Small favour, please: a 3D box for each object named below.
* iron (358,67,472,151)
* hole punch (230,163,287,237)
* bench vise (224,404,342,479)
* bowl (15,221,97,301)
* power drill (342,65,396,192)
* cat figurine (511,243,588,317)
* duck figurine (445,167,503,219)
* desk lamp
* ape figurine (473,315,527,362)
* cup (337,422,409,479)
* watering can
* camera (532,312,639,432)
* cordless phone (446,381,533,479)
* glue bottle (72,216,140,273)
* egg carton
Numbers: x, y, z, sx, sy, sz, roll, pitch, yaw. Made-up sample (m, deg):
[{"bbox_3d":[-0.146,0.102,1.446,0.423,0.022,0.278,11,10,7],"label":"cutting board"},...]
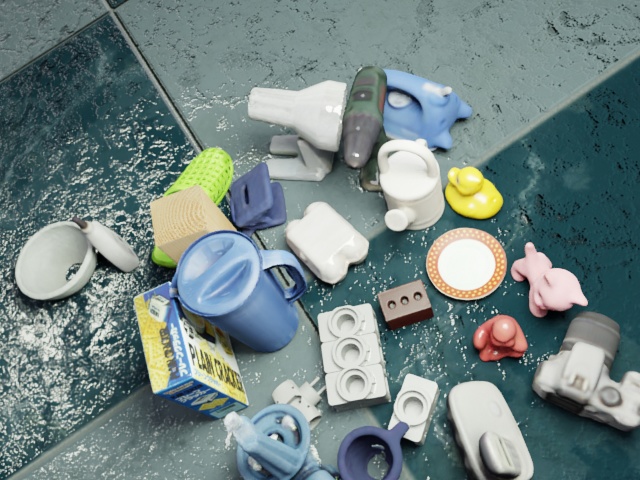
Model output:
[{"bbox_3d":[0.146,-0.268,1.070,0.257,0.142,0.119,25,73,25],"label":"iron"},{"bbox_3d":[-0.124,-0.076,1.080,0.101,0.091,0.108,-17,61,8],"label":"hole punch"},{"bbox_3d":[-0.040,0.298,0.794,0.206,0.220,0.121,19,71,24],"label":"bench vise"},{"bbox_3d":[-0.508,0.051,1.136,0.167,0.075,0.167,-7,63,13],"label":"bowl"},{"bbox_3d":[0.090,-0.176,1.001,0.075,0.209,0.229,-1,64,16],"label":"power drill"},{"bbox_3d":[0.343,0.061,0.862,0.067,0.118,0.127,-24,60,4],"label":"cat figurine"},{"bbox_3d":[0.262,-0.088,0.979,0.104,0.086,0.077,34,77,28],"label":"duck figurine"},{"bbox_3d":[-0.033,-0.199,1.045,0.202,0.214,0.118,3,65,17],"label":"desk lamp"},{"bbox_3d":[0.272,0.143,0.856,0.077,0.092,0.076,26,74,26],"label":"ape figurine"},{"bbox_3d":[0.087,0.311,0.823,0.118,0.095,0.091,-44,61,-8],"label":"cup"},{"bbox_3d":[0.151,-0.095,0.952,0.100,0.194,0.173,-11,62,11],"label":"watering can"},{"bbox_3d":[0.388,0.175,0.801,0.142,0.101,0.137,20,71,24],"label":"camera"},{"bbox_3d":[0.222,0.252,0.761,0.094,0.185,0.147,-24,60,4],"label":"cordless phone"},{"bbox_3d":[-0.408,-0.002,1.077,0.037,0.173,0.078,-39,60,-5],"label":"glue bottle"},{"bbox_3d":[0.009,0.004,1.015,0.107,0.069,0.150,-43,61,-7],"label":"egg carton"}]
